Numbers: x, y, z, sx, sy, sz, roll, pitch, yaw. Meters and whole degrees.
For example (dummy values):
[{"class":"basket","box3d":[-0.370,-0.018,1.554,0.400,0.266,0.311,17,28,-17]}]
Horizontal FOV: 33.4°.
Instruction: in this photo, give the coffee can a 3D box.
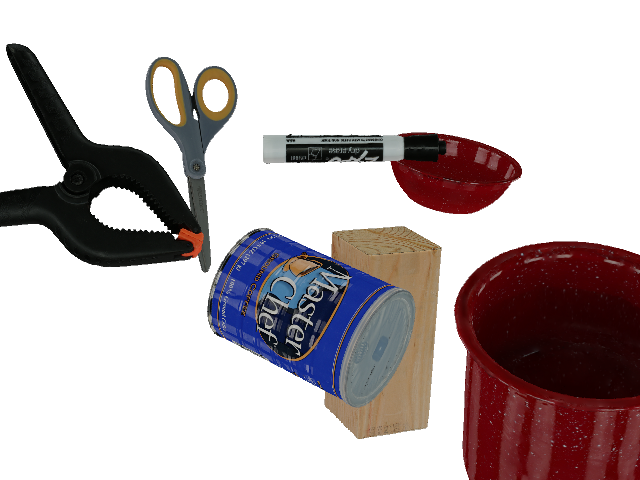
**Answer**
[{"class":"coffee can","box3d":[-0.007,0.062,0.882,0.140,0.103,0.102,24,11,27]}]

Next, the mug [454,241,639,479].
[{"class":"mug","box3d":[0.109,0.061,0.408,0.117,0.081,0.093,7,38,13]}]

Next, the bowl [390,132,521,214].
[{"class":"bowl","box3d":[0.149,-0.074,1.244,0.162,0.055,0.162,8,24,-4]}]

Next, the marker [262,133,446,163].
[{"class":"marker","box3d":[0.022,-0.061,0.706,0.121,0.020,0.020,-1,0,0]}]

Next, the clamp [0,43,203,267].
[{"class":"clamp","box3d":[-0.180,-0.050,0.791,0.210,0.164,0.036,19,-19,-3]}]

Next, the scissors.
[{"class":"scissors","box3d":[-0.102,-0.079,0.991,0.096,0.202,0.016,-20,-3,-27]}]

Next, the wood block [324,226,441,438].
[{"class":"wood block","box3d":[0.066,0.097,1.156,0.090,0.206,0.091,-5,18,-23]}]
